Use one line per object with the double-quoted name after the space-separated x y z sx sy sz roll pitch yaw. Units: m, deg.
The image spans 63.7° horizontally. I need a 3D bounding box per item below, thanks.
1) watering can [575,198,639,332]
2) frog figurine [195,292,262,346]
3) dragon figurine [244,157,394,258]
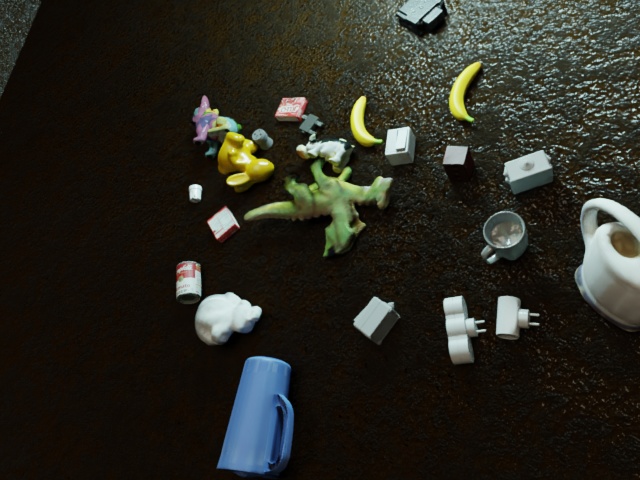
0.547 0.087 0.869 0.104 0.219 0.355 -20 54 -3 "watering can"
-0.234 0.200 1.303 0.158 0.121 0.140 -12 39 37 "frog figurine"
0.004 -0.067 1.338 0.408 0.120 0.247 -30 61 13 "dragon figurine"
